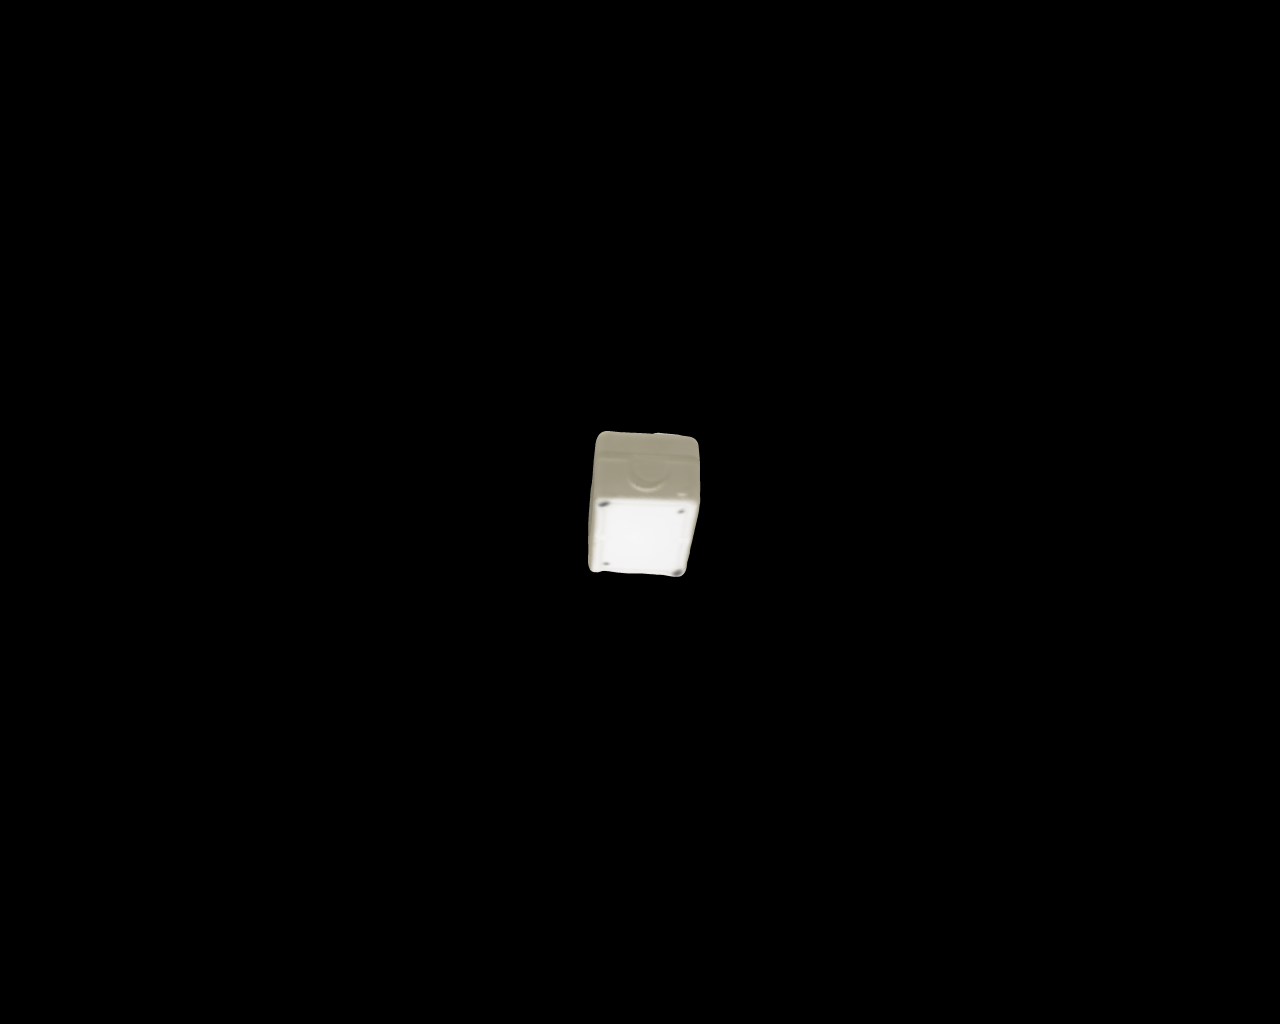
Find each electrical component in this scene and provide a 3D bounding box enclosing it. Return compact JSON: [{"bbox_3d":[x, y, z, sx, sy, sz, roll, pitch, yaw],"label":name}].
[{"bbox_3d":[0.001,-0.003,0.650,0.062,0.061,0.096,3,-37,-4],"label":"electrical component"}]
